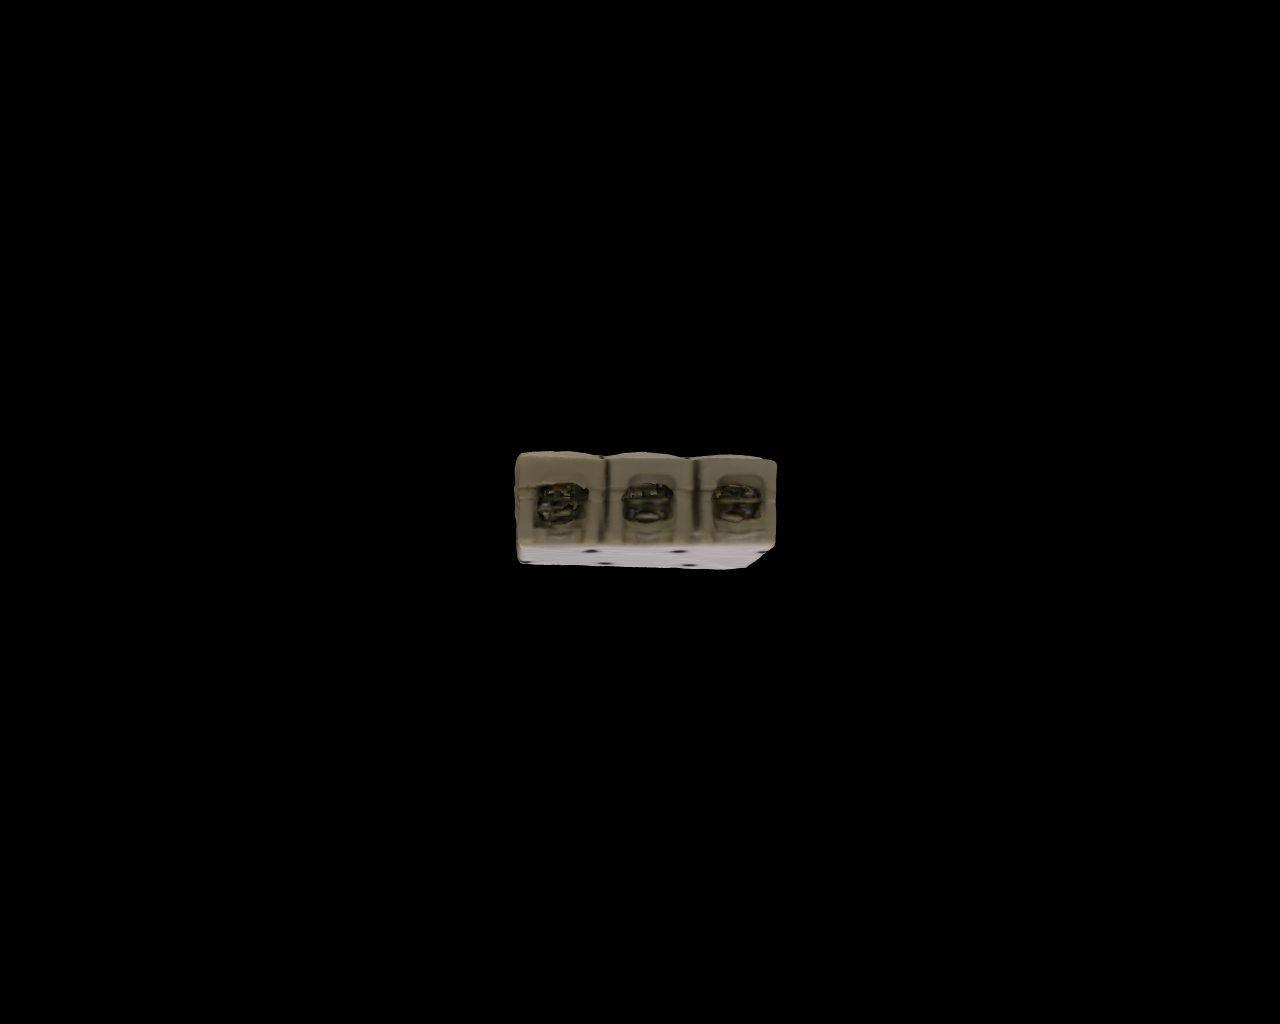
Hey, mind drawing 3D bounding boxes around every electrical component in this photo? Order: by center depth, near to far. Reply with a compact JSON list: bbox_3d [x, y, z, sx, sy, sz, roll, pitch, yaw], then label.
[{"bbox_3d":[0.001,-0.003,0.650,0.150,0.061,0.089,1,-11,-7],"label":"electrical component"}]
